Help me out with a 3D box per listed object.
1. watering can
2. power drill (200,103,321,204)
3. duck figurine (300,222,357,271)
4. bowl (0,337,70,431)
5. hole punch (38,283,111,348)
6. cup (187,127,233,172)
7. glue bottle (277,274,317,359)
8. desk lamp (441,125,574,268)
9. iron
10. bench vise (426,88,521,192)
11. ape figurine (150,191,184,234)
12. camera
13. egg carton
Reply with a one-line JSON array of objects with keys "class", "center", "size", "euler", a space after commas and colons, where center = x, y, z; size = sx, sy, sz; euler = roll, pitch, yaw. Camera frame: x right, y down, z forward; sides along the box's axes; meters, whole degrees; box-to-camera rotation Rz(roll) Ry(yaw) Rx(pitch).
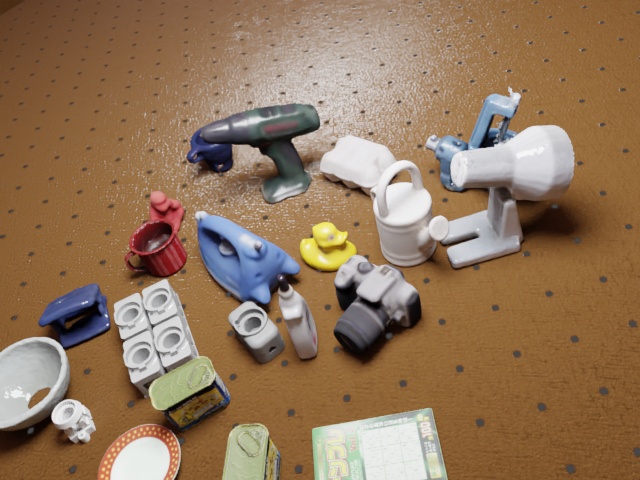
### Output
[{"class": "watering can", "center": [0.148, -0.050, 0.974], "size": [0.172, 0.194, 0.101], "euler": [17, 55, 29]}, {"class": "power drill", "center": [-0.101, -0.178, 1.154], "size": [0.229, 0.209, 0.075], "euler": [-22, 46, -4]}, {"class": "duck figurine", "center": [0.010, 0.004, 1.041], "size": [0.104, 0.086, 0.077], "euler": [3, 50, 19]}, {"class": "bowl", "center": [-0.491, 0.253, 0.968], "size": [0.167, 0.075, 0.167], "euler": [-8, 47, 9]}, {"class": "hole punch", "center": [-0.457, 0.128, 1.061], "size": [0.109, 0.091, 0.101], "euler": [-25, 46, -6]}, {"class": "cup", "center": [-0.241, -0.191, 1.287], "size": [0.091, 0.095, 0.118], "euler": [24, 59, 33]}, {"class": "glue bottle", "center": [-0.040, 0.112, 0.896], "size": [0.037, 0.173, 0.078], "euler": [-14, 46, 4]}, {"class": "desk lamp", "center": [0.296, -0.075, 0.939], "size": [0.203, 0.214, 0.117], "euler": [-17, 46, 1]}, {"class": "iron", "center": [-0.165, 0.008, 1.049], "size": [0.257, 0.142, 0.119], "euler": [27, 61, 34]}, {"class": "bench vise", "center": [0.286, -0.168, 1.023], "size": [0.207, 0.220, 0.121], "euler": [1, 49, 18]}, {"class": "ape figurine", "center": [-0.327, -0.062, 1.196], "size": [0.078, 0.092, 0.076], "euler": [-39, 50, -19]}, {"class": "camera", "center": [0.071, 0.104, 0.921], "size": [0.142, 0.101, 0.137], "euler": [27, 60, 34]}, {"class": "egg carton", "center": [0.079, -0.154, 1.176], "size": [0.149, 0.069, 0.107], "euler": [23, 59, 32]}]
